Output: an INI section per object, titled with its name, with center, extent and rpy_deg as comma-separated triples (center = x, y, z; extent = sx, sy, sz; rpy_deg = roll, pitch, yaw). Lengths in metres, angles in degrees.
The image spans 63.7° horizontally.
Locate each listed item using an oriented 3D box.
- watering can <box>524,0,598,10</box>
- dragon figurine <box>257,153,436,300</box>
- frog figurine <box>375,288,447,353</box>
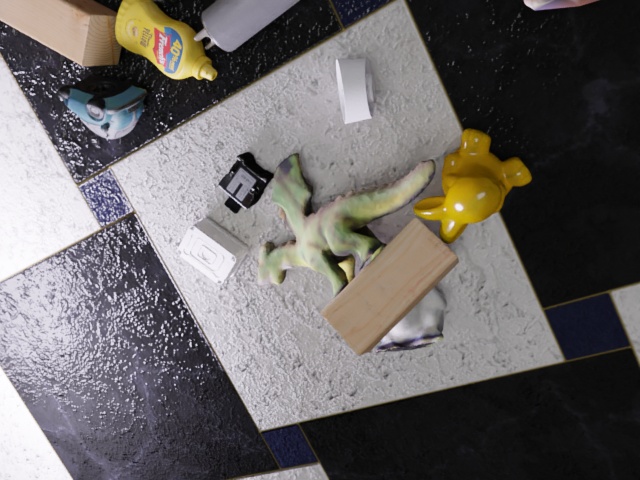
[watering can]
center = 0.358, -0.416, 0.626
extent = 0.347, 0.105, 0.222
rpy_deg = -12, 105, 12
[dragon figurine]
center = 0.003, -0.043, 0.862
extent = 0.245, 0.123, 0.402
rpy_deg = 44, 125, 16
[frog figurine]
center = 0.147, 0.108, 0.897
extent = 0.136, 0.122, 0.162
rpy_deg = -21, 65, 33
